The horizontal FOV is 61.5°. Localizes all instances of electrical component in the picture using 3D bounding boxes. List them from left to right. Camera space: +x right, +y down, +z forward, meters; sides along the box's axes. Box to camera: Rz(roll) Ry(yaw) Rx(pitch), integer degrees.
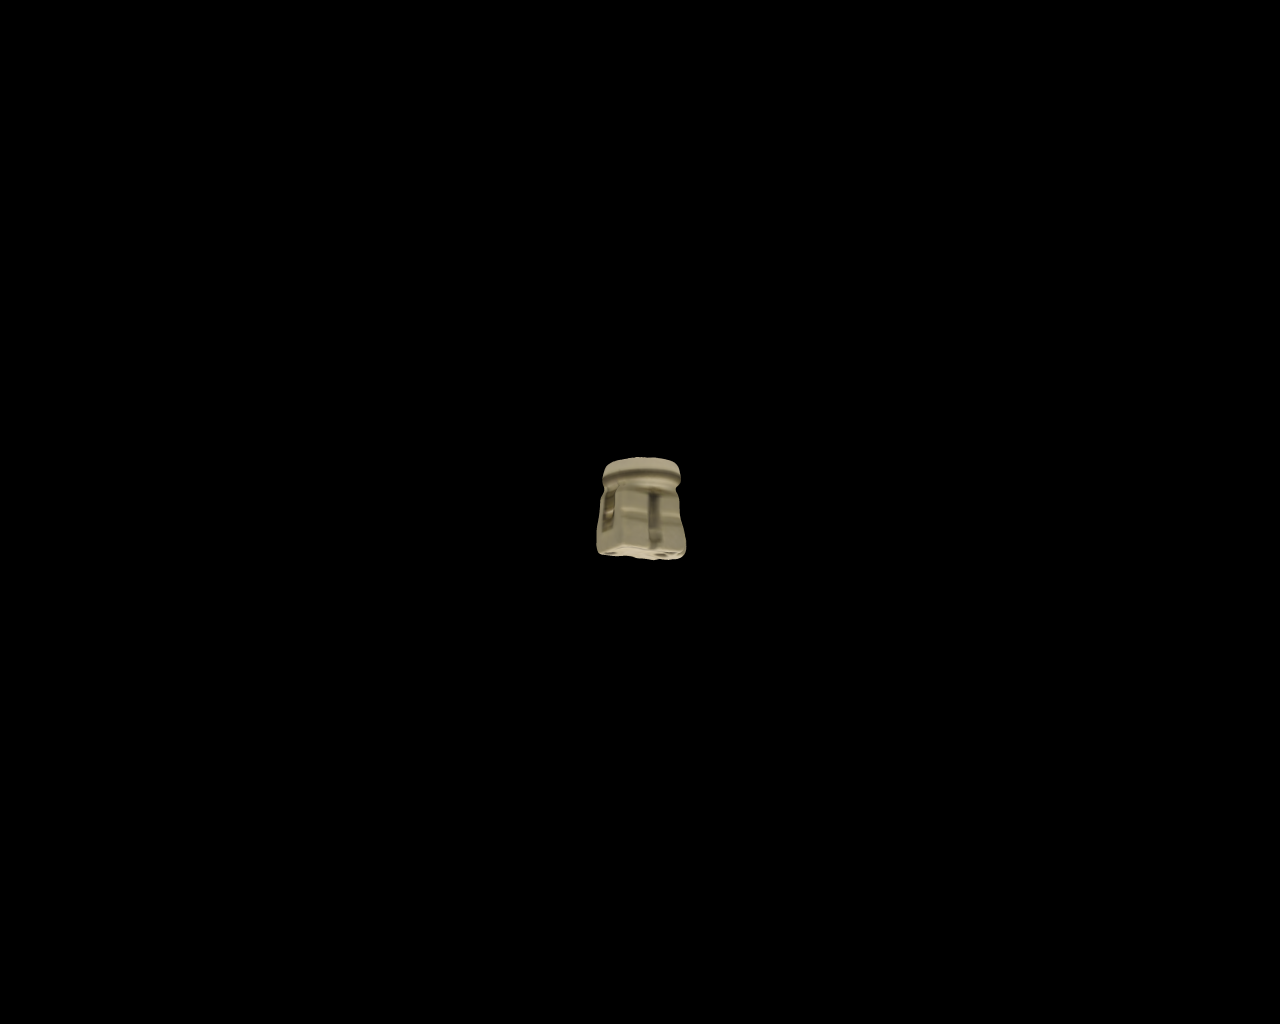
[{"bbox_3d":[0.001,-0.003,0.650,0.066,0.055,0.048,7,-15,-30],"label":"electrical component"}]
